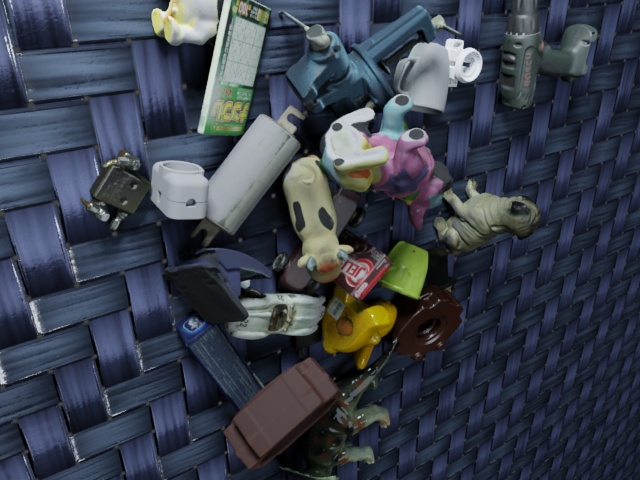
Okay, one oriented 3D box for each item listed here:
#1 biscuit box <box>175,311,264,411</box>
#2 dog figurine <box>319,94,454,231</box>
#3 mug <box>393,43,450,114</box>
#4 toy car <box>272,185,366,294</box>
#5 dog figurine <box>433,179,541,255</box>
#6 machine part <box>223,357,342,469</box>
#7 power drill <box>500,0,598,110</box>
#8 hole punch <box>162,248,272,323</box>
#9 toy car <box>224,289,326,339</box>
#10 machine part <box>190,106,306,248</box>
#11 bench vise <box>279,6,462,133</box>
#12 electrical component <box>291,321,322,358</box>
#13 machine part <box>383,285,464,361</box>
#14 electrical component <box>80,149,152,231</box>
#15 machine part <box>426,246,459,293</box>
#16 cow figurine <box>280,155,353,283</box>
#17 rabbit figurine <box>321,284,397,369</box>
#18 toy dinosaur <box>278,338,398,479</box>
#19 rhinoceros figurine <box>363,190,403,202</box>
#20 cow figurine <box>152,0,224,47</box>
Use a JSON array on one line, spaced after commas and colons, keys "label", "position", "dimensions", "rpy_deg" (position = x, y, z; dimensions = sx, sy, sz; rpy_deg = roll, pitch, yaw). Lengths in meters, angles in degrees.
[{"label": "biscuit box", "position": [-0.164, 0.202, 0.902], "dimensions": [0.063, 0.059, 0.202], "rpy_deg": [-36, 128, -15]}, {"label": "dog figurine", "position": [0.108, -0.096, 0.824], "dimensions": [0.192, 0.108, 0.219], "rpy_deg": [-21, 143, 2]}, {"label": "mug", "position": [0.166, -0.272, 0.893], "dimensions": [0.109, 0.081, 0.107], "rpy_deg": [8, 97, -33]}, {"label": "toy car", "position": [-0.002, -0.003, 0.919], "dimensions": [0.089, 0.053, 0.202], "rpy_deg": [32, 91, -20]}, {"label": "dog figurine", "position": [0.331, -0.020, 1.054], "dimensions": [0.121, 0.191, 0.172], "rpy_deg": [-25, 126, -23]}, {"label": "machine part", "position": [-0.062, 0.305, 0.954], "dimensions": [0.201, 0.087, 0.201], "rpy_deg": [-39, 163, -8]}, {"label": "power drill", "position": [0.434, -0.371, 1.027], "dimensions": [0.207, 0.086, 0.231], "rpy_deg": [-17, 123, -32]}, {"label": "hole punch", "position": [-0.149, 0.053, 0.800], "dimensions": [0.115, 0.142, 0.092], "rpy_deg": [54, 52, -26]}, {"label": "toy car", "position": [-0.069, 0.125, 0.908], "dimensions": [0.201, 0.056, 0.073], "rpy_deg": [5, 106, -40]}, {"label": "machine part", "position": [-0.108, -0.095, 0.784], "dimensions": [0.079, 0.079, 0.243], "rpy_deg": [37, 89, -41]}, {"label": "bench vise", "position": [0.074, -0.265, 0.786], "dimensions": [0.241, 0.129, 0.223], "rpy_deg": [-35, 138, 6]}, {"label": "electrical component", "position": [-0.023, 0.178, 1.013], "dimensions": [0.063, 0.021, 0.093], "rpy_deg": [-14, 119, -30]}, {"label": "machine part", "position": [0.221, 0.176, 1.140], "dimensions": [0.179, 0.056, 0.179], "rpy_deg": [-15, 130, -19]}, {"label": "electrical component", "position": [-0.267, -0.066, 0.707], "dimensions": [0.078, 0.045, 0.102], "rpy_deg": [38, 88, -39]}, {"label": "machine part", "position": [0.257, 0.074, 1.150], "dimensions": [0.084, 0.039, 0.138], "rpy_deg": [-23, 126, -14]}, {"label": "cow figurine", "position": [-0.006, -0.029, 0.818], "dimensions": [0.085, 0.127, 0.194], "rpy_deg": [-13, 101, -3]}, {"label": "rabbit figurine", "position": [0.089, 0.166, 1.031], "dimensions": [0.173, 0.122, 0.162], "rpy_deg": [-4, 119, -54]}, {"label": "toy dinosaur", "position": [0.029, 0.379, 1.095], "dimensions": [0.192, 0.131, 0.404], "rpy_deg": [4, 104, -37]}, {"label": "rhinoceros figurine", "position": [0.111, -0.126, 0.931], "dimensions": [0.190, 0.073, 0.112], "rpy_deg": [24, 108, -42]}, {"label": "cow figurine", "position": [-0.148, -0.323, 0.649], "dimensions": [0.098, 0.068, 0.167], "rpy_deg": [-11, 121, -37]}]
